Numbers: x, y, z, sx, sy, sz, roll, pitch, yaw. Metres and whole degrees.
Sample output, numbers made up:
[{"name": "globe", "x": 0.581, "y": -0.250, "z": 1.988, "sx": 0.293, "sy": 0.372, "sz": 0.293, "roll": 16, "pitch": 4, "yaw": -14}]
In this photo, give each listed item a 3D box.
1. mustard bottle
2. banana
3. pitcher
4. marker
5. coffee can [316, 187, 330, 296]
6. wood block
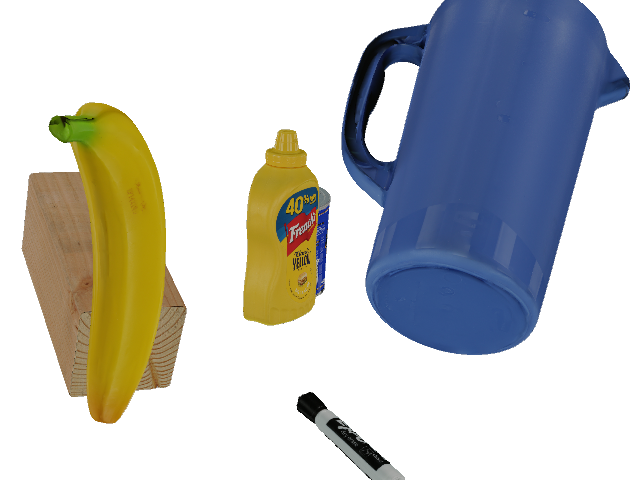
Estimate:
[{"name": "mustard bottle", "x": -0.038, "y": -0.017, "z": 1.080, "sx": 0.058, "sy": 0.192, "sz": 0.096, "roll": 12, "pitch": 19, "yaw": 31}, {"name": "banana", "x": -0.105, "y": 0.005, "z": 0.535, "sx": 0.037, "sy": 0.198, "sz": 0.069, "roll": 21, "pitch": 44, "yaw": 23}, {"name": "pitcher", "x": 0.100, "y": -0.052, "z": 0.715, "sx": 0.149, "sy": 0.242, "sz": 0.145, "roll": -20, "pitch": -51, "yaw": 44}, {"name": "marker", "x": 0.020, "y": 0.153, "z": 0.817, "sx": 0.020, "sy": 0.020, "sz": 0.121, "roll": 0, "pitch": 25, "yaw": -40}, {"name": "coffee can", "x": -0.040, "y": 0.000, "z": 1.500, "sx": 0.103, "sy": 0.140, "sz": 0.103, "roll": 3, "pitch": 25, "yaw": -1}, {"name": "wood block", "x": -0.197, "y": 0.031, "z": 0.942, "sx": 0.090, "sy": 0.091, "sz": 0.206, "roll": -2, "pitch": 36, "yaw": -27}]
